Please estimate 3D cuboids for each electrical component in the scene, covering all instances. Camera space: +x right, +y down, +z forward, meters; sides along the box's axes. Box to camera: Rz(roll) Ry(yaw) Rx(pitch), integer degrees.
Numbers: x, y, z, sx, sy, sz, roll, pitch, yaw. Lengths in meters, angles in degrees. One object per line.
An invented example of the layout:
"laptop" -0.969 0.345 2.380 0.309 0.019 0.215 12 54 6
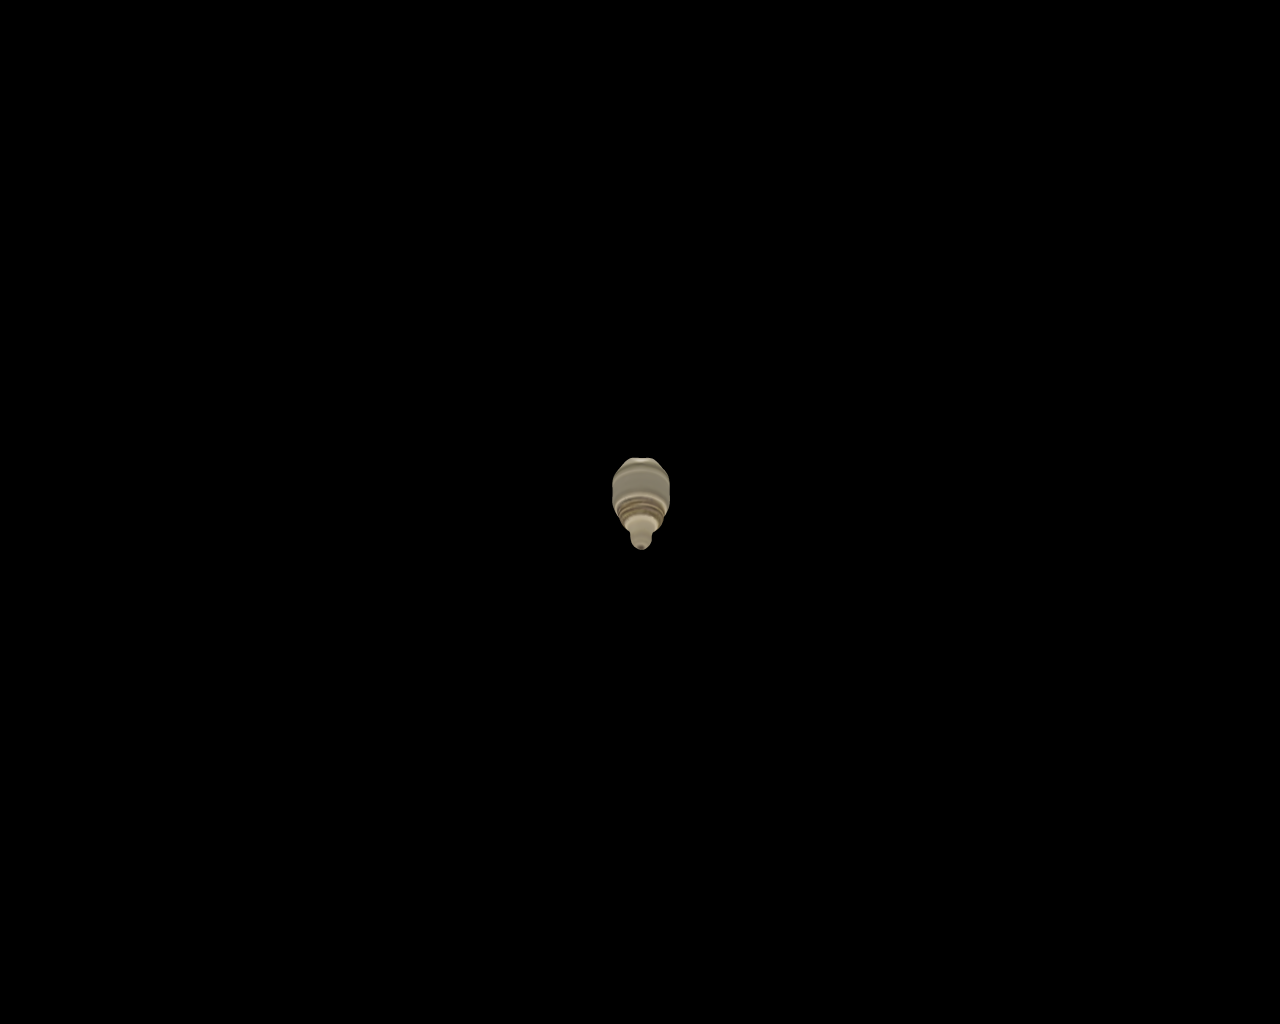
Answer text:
"electrical component" 0.001 -0.003 0.650 0.035 0.061 0.035 0 -38 0
